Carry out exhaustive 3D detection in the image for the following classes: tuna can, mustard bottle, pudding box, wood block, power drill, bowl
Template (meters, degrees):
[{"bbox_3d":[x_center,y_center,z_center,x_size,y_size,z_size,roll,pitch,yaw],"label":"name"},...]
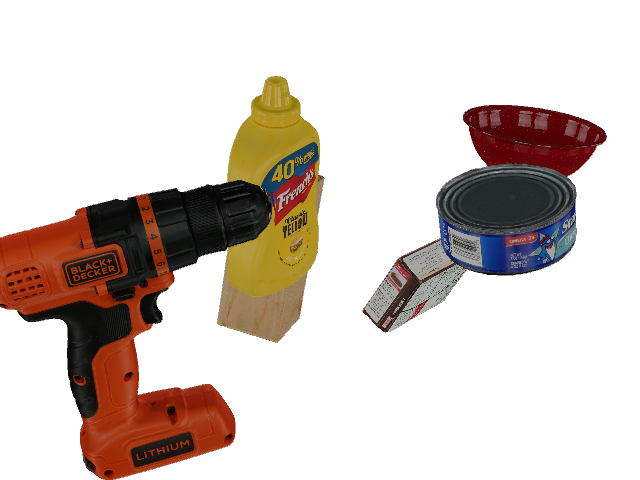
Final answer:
[{"bbox_3d":[0.116,-0.014,0.666,0.086,0.034,0.086,-8,30,4],"label":"tuna can"},{"bbox_3d":[-0.039,-0.051,0.919,0.058,0.192,0.096,26,41,31],"label":"mustard bottle"},{"bbox_3d":[0.108,0.042,1.122,0.113,0.039,0.090,-25,-26,-44],"label":"pudding box"},{"bbox_3d":[-0.066,0.013,1.384,0.090,0.206,0.090,16,22,13],"label":"wood block"},{"bbox_3d":[-0.109,0.058,0.704,0.184,0.187,0.057,-14,27,-8],"label":"power drill"},{"bbox_3d":[0.238,-0.107,1.212,0.162,0.055,0.162,5,23,-2],"label":"bowl"}]
